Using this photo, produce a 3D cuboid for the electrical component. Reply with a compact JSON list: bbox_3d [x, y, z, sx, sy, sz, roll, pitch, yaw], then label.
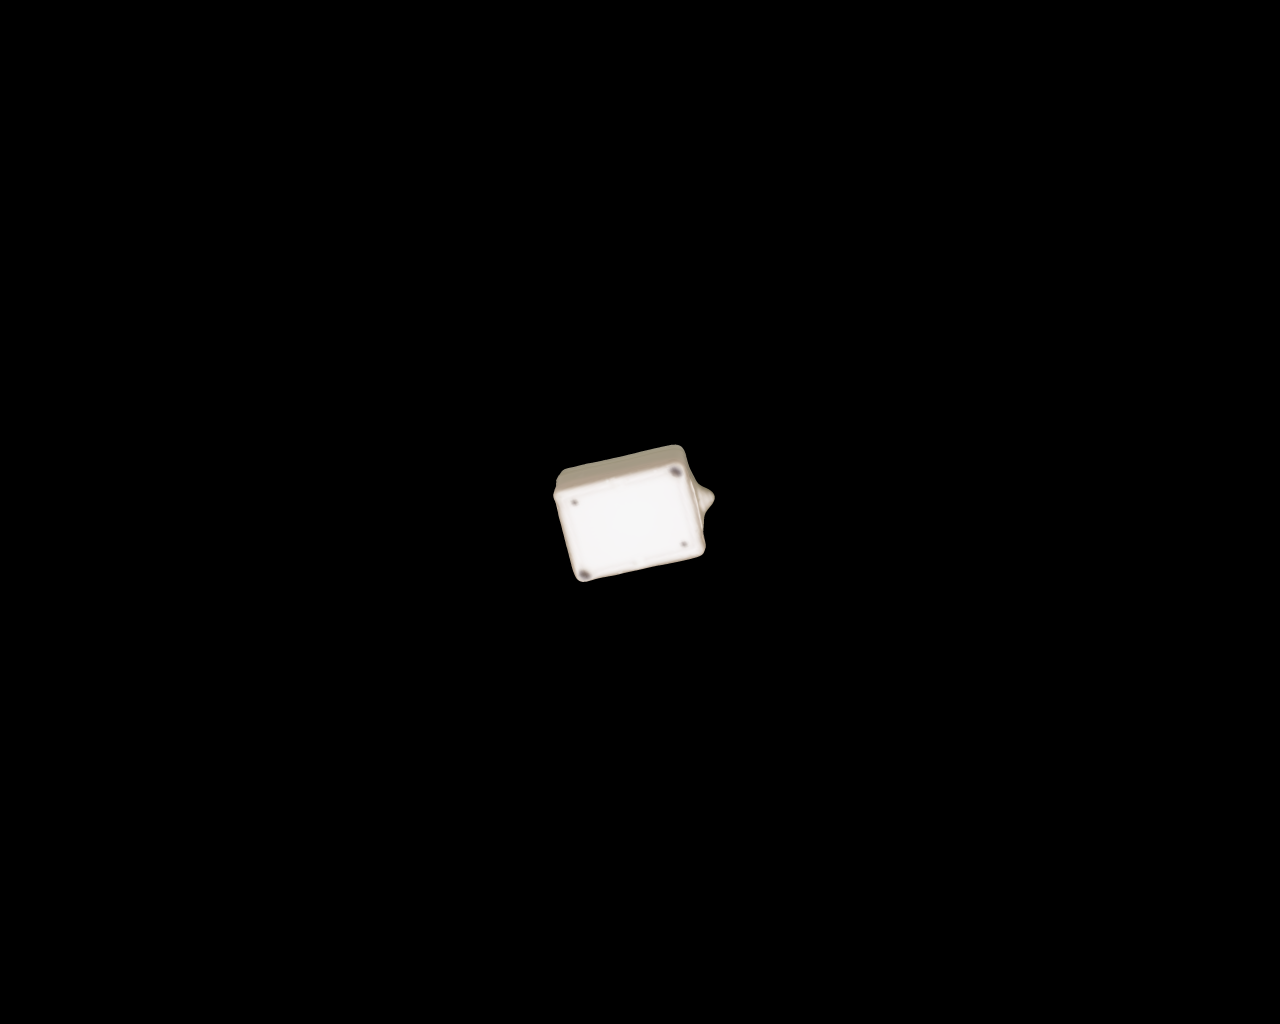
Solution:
[{"bbox_3d":[0.001,-0.003,0.650,0.096,0.061,0.061,-13,16,4],"label":"electrical component"}]
